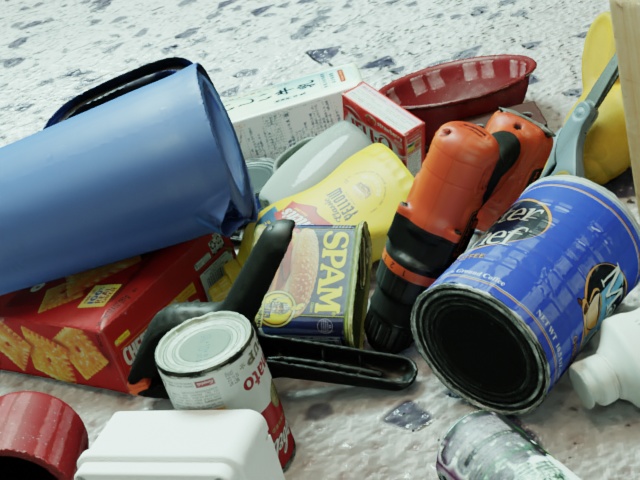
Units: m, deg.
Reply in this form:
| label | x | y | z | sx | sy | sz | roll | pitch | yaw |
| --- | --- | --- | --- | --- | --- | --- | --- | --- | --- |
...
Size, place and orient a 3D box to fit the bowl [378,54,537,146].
| label | x | y | z | sx | sy | sz | roll | pitch | yaw |
| --- | --- | --- | --- | --- | --- | --- | --- | --- | --- |
| bowl | 0.135 | -0.132 | 1.045 | 0.162 | 0.055 | 0.162 | -13 | 20 | 5 |

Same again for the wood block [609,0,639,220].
| label | x | y | z | sx | sy | sz | roll | pitch | yaw |
| --- | --- | --- | --- | --- | --- | --- | --- | --- | --- |
| wood block | 0.273 | -0.080 | 0.737 | 0.090 | 0.206 | 0.091 | -24 | 29 | -13 |

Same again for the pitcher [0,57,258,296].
| label | x | y | z | sx | sy | sz | roll | pitch | yaw |
| --- | --- | --- | --- | --- | --- | --- | --- | --- | --- |
| pitcher | -0.181 | -0.048 | 0.853 | 0.243 | 0.145 | 0.149 | -19 | 11 | 5 |

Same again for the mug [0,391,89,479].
| label | x | y | z | sx | sy | sz | roll | pitch | yaw |
| --- | --- | --- | --- | --- | --- | --- | --- | --- | --- |
| mug | -0.188 | 0.157 | 0.709 | 0.117 | 0.093 | 0.081 | 13 | 23 | -8 |

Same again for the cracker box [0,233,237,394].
| label | x | y | z | sx | sy | sz | roll | pitch | yaw |
| --- | --- | --- | --- | --- | --- | --- | --- | --- | --- |
| cracker box | -0.199 | 0.044 | 0.915 | 0.214 | 0.072 | 0.164 | 5 | 35 | 35 |

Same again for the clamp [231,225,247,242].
| label | x | y | z | sx | sy | sz | roll | pitch | yaw |
| --- | --- | --- | --- | --- | --- | --- | --- | --- | --- |
| clamp | -0.142 | -0.020 | 1.002 | 0.172 | 0.120 | 0.039 | -4 | 62 | 51 |

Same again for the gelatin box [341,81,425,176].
| label | x | y | z | sx | sy | sz | roll | pitch | yaw |
| --- | --- | --- | --- | --- | --- | --- | --- | --- | --- |
| gelatin box | 0.058 | -0.095 | 0.992 | 0.030 | 0.073 | 0.089 | -33 | 52 | -24 |

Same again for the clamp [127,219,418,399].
| label | x | y | z | sx | sy | sz | roll | pitch | yaw |
| --- | --- | --- | --- | --- | --- | --- | --- | --- | --- |
| clamp | -0.047 | 0.077 | 0.751 | 0.210 | 0.164 | 0.036 | -27 | 32 | 33 |

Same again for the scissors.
| label | x | y | z | sx | sy | sz | roll | pitch | yaw |
| --- | --- | --- | --- | --- | --- | --- | --- | --- | --- |
| scissors | 0.216 | -0.084 | 0.855 | 0.202 | 0.016 | 0.096 | -49 | 41 | 25 |

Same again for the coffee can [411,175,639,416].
| label | x | y | z | sx | sy | sz | roll | pitch | yaw |
| --- | --- | --- | --- | --- | --- | --- | --- | --- | --- |
| coffee can | 0.142 | 0.034 | 0.716 | 0.103 | 0.103 | 0.140 | 11 | 40 | 41 |

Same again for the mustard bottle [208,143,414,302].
| label | x | y | z | sx | sy | sz | roll | pitch | yaw |
| --- | --- | --- | --- | --- | --- | --- | --- | --- | --- |
| mustard bottle | -0.006 | 0.001 | 0.882 | 0.191 | 0.058 | 0.096 | -31 | 55 | -5 |

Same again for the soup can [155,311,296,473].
| label | x | y | z | sx | sy | sz | roll | pitch | yaw |
| --- | --- | --- | --- | --- | --- | --- | --- | --- | --- |
| soup can | -0.062 | 0.106 | 0.701 | 0.068 | 0.102 | 0.068 | -13 | 29 | 7 |

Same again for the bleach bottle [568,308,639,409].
| label | x | y | z | sx | sy | sz | roll | pitch | yaw |
| --- | --- | --- | --- | --- | --- | --- | --- | --- | --- |
| bleach bottle | 0.270 | 0.037 | 0.680 | 0.250 | 0.068 | 0.103 | -24 | 41 | -8 |

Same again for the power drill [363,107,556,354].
| label | x | y | z | sx | sy | sz | roll | pitch | yaw |
| --- | --- | --- | --- | --- | --- | --- | --- | --- | --- |
| power drill | 0.105 | -0.015 | 0.800 | 0.057 | 0.185 | 0.187 | 30 | 29 | 15 |

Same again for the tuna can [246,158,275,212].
| label | x | y | z | sx | sy | sz | roll | pitch | yaw |
| --- | --- | --- | --- | --- | --- | --- | --- | --- | --- |
| tuna can | -0.073 | -0.045 | 1.041 | 0.086 | 0.034 | 0.086 | -13 | 29 | 7 |

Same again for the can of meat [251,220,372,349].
| label | x | y | z | sx | sy | sz | roll | pitch | yaw |
| --- | --- | --- | --- | --- | --- | --- | --- | --- | --- |
| can of meat | -0.008 | 0.036 | 0.800 | 0.084 | 0.057 | 0.102 | 1 | 60 | 12 |

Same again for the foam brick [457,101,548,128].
| label | x | y | z | sx | sy | sz | roll | pitch | yaw |
| --- | --- | --- | --- | --- | --- | --- | --- | --- | --- |
| foam brick | 0.167 | -0.084 | 0.962 | 0.078 | 0.051 | 0.053 | -14 | 29 | 5 |
